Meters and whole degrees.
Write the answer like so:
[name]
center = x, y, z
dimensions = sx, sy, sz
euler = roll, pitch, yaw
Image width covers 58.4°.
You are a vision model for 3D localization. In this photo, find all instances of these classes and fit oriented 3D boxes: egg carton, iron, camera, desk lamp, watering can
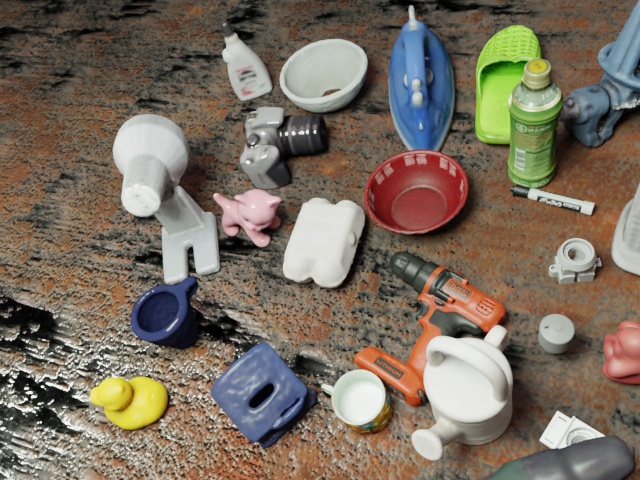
[egg carton]
center = 0.008, 0.003, 0.895
dimensions = 0.107, 0.069, 0.150
euler = 7, 61, 21
[iron]
center = 0.168, -0.268, 0.973
dimensions = 0.118, 0.142, 0.258
euler = -7, 57, 14
[camera]
center = -0.063, -0.177, 1.012
dimensions = 0.136, 0.101, 0.143
euler = -2, 58, 16
[desk lamp]
center = -0.251, -0.069, 0.933
dimensions = 0.118, 0.214, 0.203
euler = -18, 55, 6
[watering can]
center = 0.169, 0.172, 0.660
dimensions = 0.100, 0.194, 0.173
euler = 5, 60, 20

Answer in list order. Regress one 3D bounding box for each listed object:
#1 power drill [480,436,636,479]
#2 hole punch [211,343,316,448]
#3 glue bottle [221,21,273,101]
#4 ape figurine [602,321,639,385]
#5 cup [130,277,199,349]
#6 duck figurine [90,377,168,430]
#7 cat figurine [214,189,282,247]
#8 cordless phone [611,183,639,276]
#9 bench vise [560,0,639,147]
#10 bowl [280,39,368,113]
[power drill]
center = 0.194, 0.275, 0.578
dimensions = 0.229, 0.209, 0.075
euler = -26, 54, 0
[hole punch]
center = -0.075, 0.209, 0.776
dimensions = 0.109, 0.091, 0.100
euler = -42, 56, -11
[glue bottle]
center = -0.152, -0.348, 1.105
dimensions = 0.078, 0.173, 0.037
euler = -21, 55, 4
[ape figurine]
center = 0.373, 0.132, 0.685
dimensions = 0.078, 0.092, 0.076
euler = -40, 56, -10
[cup]
center = -0.218, 0.117, 0.878
dimensions = 0.091, 0.095, 0.118
euler = 30, 72, 31
[duck figurine]
center = -0.281, 0.228, 0.832
dimensions = 0.104, 0.086, 0.077
euler = -6, 57, 14
[cat figurine]
center = -0.118, -0.049, 0.938
dimensions = 0.127, 0.118, 0.067
euler = 17, 65, 26
[cordless phone]
center = 0.450, -0.023, 0.702
dimensions = 0.147, 0.185, 0.094
euler = 15, 64, 25
[bench vise]
center = 0.444, -0.244, 0.823
dimensions = 0.207, 0.220, 0.121
euler = -45, 57, -13
[bowl]
center = 0.013, -0.296, 1.081
dimensions = 0.167, 0.075, 0.167
euler = -8, 57, 13
